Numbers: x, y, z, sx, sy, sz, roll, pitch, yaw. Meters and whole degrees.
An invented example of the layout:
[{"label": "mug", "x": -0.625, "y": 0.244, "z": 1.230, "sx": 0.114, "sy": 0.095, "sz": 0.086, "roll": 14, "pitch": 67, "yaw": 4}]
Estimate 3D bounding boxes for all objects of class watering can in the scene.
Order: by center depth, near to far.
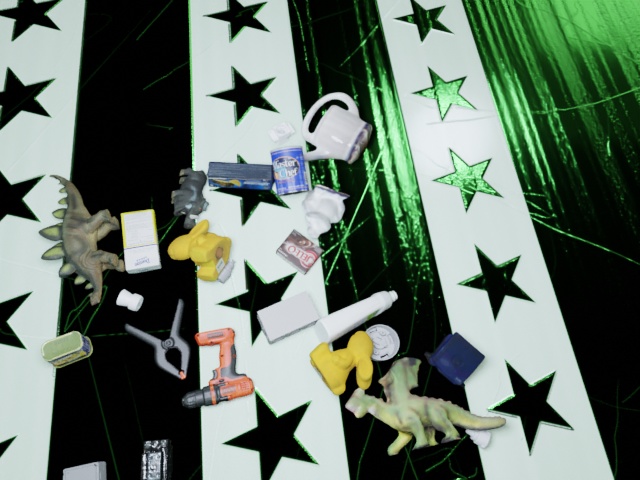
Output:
[{"label": "watering can", "x": 0.032, "y": -0.322, "z": 1.691, "sx": 0.225, "sy": 0.103, "sz": 0.351, "roll": 29, "pitch": 78, "yaw": 4}]

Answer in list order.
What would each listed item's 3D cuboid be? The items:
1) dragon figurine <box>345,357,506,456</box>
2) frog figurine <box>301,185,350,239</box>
[{"label": "dragon figurine", "x": 0.268, "y": 0.428, "z": 1.379, "sx": 0.411, "sy": 0.119, "sz": 0.248, "roll": -9, "pitch": 60, "yaw": -14}, {"label": "frog figurine", "x": 0.005, "y": -0.079, "z": 1.570, "sx": 0.136, "sy": 0.123, "sz": 0.160, "roll": 20, "pitch": 87, "yaw": -38}]
